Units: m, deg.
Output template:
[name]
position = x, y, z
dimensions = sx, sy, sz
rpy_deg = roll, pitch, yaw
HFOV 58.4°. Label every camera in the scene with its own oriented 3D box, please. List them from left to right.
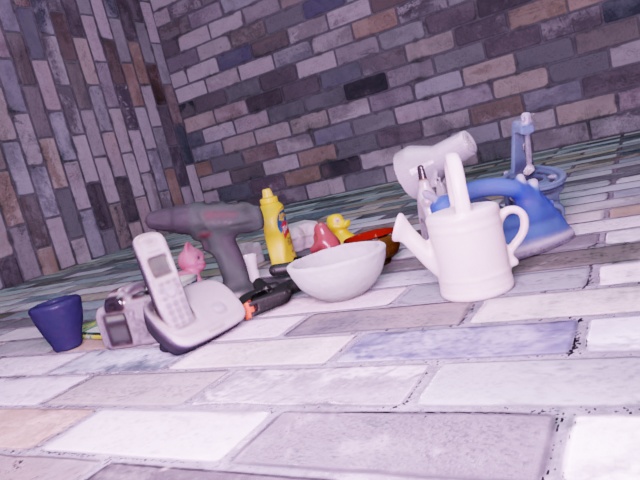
[camera]
position = -0.297, 0.117, 1.002
dimensions = 0.143, 0.101, 0.137
rpy_deg = -11, 9, 21

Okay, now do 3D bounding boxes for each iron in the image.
[iron]
position = 0.287, -0.040, 0.931
dimensions = 0.258, 0.141, 0.118
rpy_deg = -15, 8, -10

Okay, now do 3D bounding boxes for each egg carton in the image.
[egg carton]
position = -0.055, -0.013, 1.604
dimensions = 0.107, 0.069, 0.150
rpy_deg = -17, 8, -18

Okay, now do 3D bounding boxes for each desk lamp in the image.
[desk lamp]
position = 0.278, -0.120, 1.249
dimensions = 0.202, 0.213, 0.118
rpy_deg = -8, 10, 35

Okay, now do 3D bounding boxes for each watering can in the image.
[watering can]
position = 0.187, -0.020, 0.776
dimensions = 0.173, 0.194, 0.101
rpy_deg = -15, 8, -10

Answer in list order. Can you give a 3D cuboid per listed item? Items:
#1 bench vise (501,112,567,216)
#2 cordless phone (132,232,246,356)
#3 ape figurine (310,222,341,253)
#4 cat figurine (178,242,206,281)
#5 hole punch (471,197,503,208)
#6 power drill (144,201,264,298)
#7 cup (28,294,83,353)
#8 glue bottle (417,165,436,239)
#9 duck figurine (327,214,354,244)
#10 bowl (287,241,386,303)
[bench vise]
position = 0.393, -0.136, 1.134
dimensions = 0.122, 0.220, 0.207
rpy_deg = -17, 8, -19
[cordless phone]
position = -0.204, 0.068, 0.873
dimensions = 0.093, 0.185, 0.148
rpy_deg = -7, 10, 40
[ape figurine]
position = 0.012, 0.005, 1.282
dimensions = 0.078, 0.092, 0.076
rpy_deg = -17, 8, -18
[cat figurine]
position = -0.308, 0.065, 1.322
dimensions = 0.067, 0.118, 0.128
rpy_deg = -9, 10, 33
[hole punch]
position = 0.302, -0.037, 1.069
dimensions = 0.109, 0.091, 0.100
rpy_deg = -18, 9, -28
[power drill]
position = -0.215, 0.019, 1.151
dimensions = 0.229, 0.208, 0.075
rpy_deg = -15, 8, -7
[cup]
position = -0.475, 0.155, 1.070
dimensions = 0.091, 0.095, 0.118
rpy_deg = -13, 8, 9
[glue bottle]
position = 0.204, -0.055, 1.064
dimensions = 0.037, 0.173, 0.078
rpy_deg = -15, 8, -5
[duck figurine]
position = 0.040, -0.023, 1.446
dimensions = 0.104, 0.086, 0.078
rpy_deg = -8, 10, 36
[bowl]
position = 0.034, 0.057, 0.936
dimensions = 0.167, 0.075, 0.167
rpy_deg = -14, 8, 2
